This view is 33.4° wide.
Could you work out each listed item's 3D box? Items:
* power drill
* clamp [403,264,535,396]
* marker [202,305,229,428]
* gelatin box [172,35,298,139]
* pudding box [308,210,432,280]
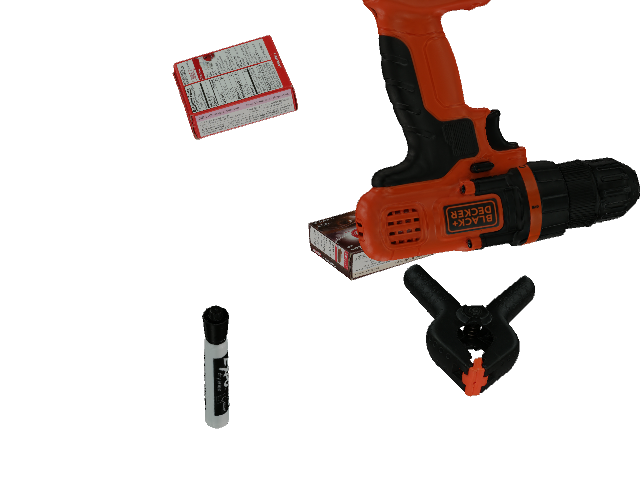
[{"bbox_3d":[0.104,-0.087,0.663,0.184,0.187,0.057,-10,7,-9],"label":"power drill"},{"bbox_3d":[0.142,0.073,0.933,0.120,0.039,0.171,-4,33,-2],"label":"clamp"},{"bbox_3d":[-0.077,0.094,0.793,0.020,0.121,0.020,2,41,-2],"label":"marker"},{"bbox_3d":[-0.071,-0.126,0.880,0.089,0.073,0.030,-18,-42,-5],"label":"gelatin box"},{"bbox_3d":[0.056,-0.002,1.183,0.113,0.039,0.090,-18,30,-26],"label":"pudding box"}]
